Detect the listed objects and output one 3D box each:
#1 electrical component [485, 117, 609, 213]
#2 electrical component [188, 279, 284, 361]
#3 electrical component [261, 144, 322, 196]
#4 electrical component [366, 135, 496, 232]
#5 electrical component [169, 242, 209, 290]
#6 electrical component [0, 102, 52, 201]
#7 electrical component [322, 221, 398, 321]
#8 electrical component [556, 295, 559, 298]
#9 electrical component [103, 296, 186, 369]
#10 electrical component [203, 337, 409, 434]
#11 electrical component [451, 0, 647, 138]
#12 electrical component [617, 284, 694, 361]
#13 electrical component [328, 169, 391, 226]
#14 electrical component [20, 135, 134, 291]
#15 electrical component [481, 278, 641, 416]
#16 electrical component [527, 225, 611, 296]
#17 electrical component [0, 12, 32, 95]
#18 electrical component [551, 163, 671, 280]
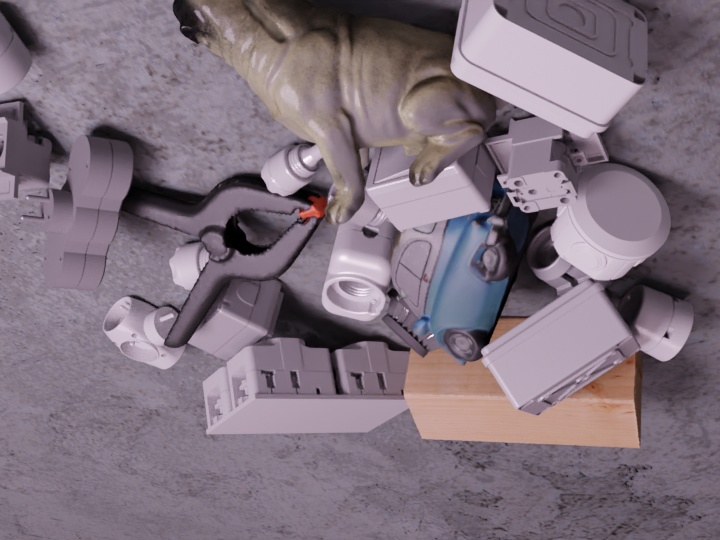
[{"bbox_3d":[0.135,-0.078,0.781,0.081,0.063,0.042,-9,140,28],"label":"electrical component"},{"bbox_3d":[-0.122,0.044,1.035,0.061,0.061,0.096,28,142,-20],"label":"electrical component"},{"bbox_3d":[-0.049,-0.084,0.857,0.035,0.035,0.061,36,137,-29],"label":"electrical component"},{"bbox_3d":[0.047,-0.076,0.814,0.096,0.061,0.061,-13,138,32],"label":"electrical component"},{"bbox_3d":[-0.140,-0.005,0.988,0.062,0.043,0.043,-8,140,26],"label":"electrical component"},{"bbox_3d":[-0.289,-0.094,0.889,0.042,0.081,0.064,-3,169,24],"label":"electrical component"},{"bbox_3d":[0.000,0.000,0.936,0.054,0.059,0.095,14,145,-1],"label":"electrical component"},{"bbox_3d":[0.193,0.048,0.939,0.048,0.062,0.048,9,145,6],"label":"electrical component"},{"bbox_3d":[-0.209,0.061,1.101,0.079,0.044,0.077,-21,133,38],"label":"electrical component"},{"bbox_3d":[-0.048,0.116,1.060,0.186,0.060,0.105,5,153,-33],"label":"electrical component"},{"bbox_3d":[0.120,-0.143,0.683,0.113,0.078,0.057,23,141,-14],"label":"electrical component"},{"bbox_3d":[0.250,0.044,0.923,0.047,0.055,0.055,24,144,-9],"label":"electrical component"},{"bbox_3d":[0.008,-0.055,0.872,0.062,0.048,0.048,22,145,-24],"label":"electrical component"},{"bbox_3d":[-0.244,-0.048,0.894,0.074,0.052,0.138,6,118,-34],"label":"electrical component"},{"bbox_3d":[0.163,0.065,0.863,0.109,0.056,0.109,-35,161,9],"label":"electrical component"},{"bbox_3d":[0.171,-0.007,0.885,0.055,0.048,0.066,28,143,-33],"label":"electrical component"},{"bbox_3d":[-0.280,-0.163,0.805,0.055,0.055,0.047,-4,145,23],"label":"electrical component"},{"bbox_3d":[0.188,-0.036,0.810,0.080,0.080,0.051,17,150,-6],"label":"electrical component"}]
